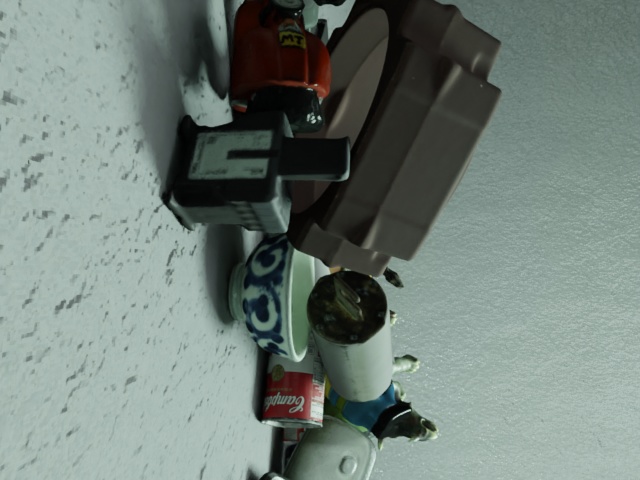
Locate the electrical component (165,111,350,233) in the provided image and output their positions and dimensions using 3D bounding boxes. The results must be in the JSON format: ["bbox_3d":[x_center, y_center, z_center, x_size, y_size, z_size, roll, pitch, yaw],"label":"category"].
[{"bbox_3d":[-0.038,-0.047,0.363,0.047,0.119,0.075,72,18,-64],"label":"electrical component"}]

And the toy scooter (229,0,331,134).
[{"bbox_3d":[-0.037,-0.152,0.442,0.184,0.075,0.135,-155,-112,-75],"label":"toy scooter"}]

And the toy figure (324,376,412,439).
[{"bbox_3d":[0.032,0.176,0.698,0.082,0.180,0.089,-48,146,0],"label":"toy figure"}]

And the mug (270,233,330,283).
[{"bbox_3d":[-0.022,0.040,0.615,0.109,0.081,0.107,57,25,-67],"label":"mug"}]

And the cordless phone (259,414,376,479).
[{"bbox_3d":[-0.016,0.269,0.626,0.146,0.089,0.184,-60,145,-20],"label":"cordless phone"}]

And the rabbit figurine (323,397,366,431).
[{"bbox_3d":[0.011,0.228,0.856,0.159,0.121,0.170,45,28,-69],"label":"rabbit figurine"}]

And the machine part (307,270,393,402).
[{"bbox_3d":[0.034,0.103,0.548,0.243,0.079,0.079,75,18,-55],"label":"machine part"}]

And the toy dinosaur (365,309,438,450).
[{"bbox_3d":[0.069,0.214,1.025,0.131,0.192,0.405,-51,-120,36],"label":"toy dinosaur"}]

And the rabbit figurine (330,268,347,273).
[{"bbox_3d":[-0.002,-0.002,0.746,0.173,0.122,0.162,-109,-173,-73],"label":"rabbit figurine"}]

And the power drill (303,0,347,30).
[{"bbox_3d":[-0.017,-0.312,0.502,0.207,0.086,0.231,-127,-146,-54],"label":"power drill"}]

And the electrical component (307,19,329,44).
[{"bbox_3d":[-0.021,-0.222,0.686,0.115,0.058,0.134,-84,171,-47],"label":"electrical component"}]

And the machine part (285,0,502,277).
[{"bbox_3d":[0.042,-0.088,0.437,0.201,0.087,0.202,-64,-160,16],"label":"machine part"}]

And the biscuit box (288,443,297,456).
[{"bbox_3d":[-0.004,0.339,0.813,0.202,0.063,0.059,68,25,-68],"label":"biscuit box"}]

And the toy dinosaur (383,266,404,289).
[{"bbox_3d":[0.071,-0.131,1.001,0.198,0.105,0.471,96,-23,-70],"label":"toy dinosaur"}]
